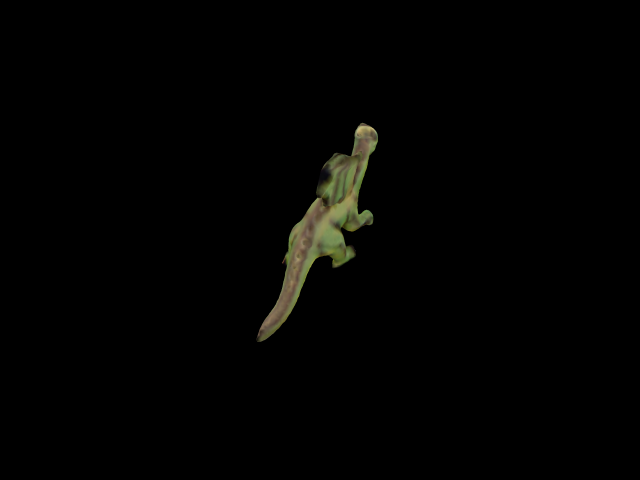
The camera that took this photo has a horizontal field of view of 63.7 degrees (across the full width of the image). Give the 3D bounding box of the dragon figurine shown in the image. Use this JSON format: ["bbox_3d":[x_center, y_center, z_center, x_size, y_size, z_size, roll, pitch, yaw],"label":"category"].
[{"bbox_3d":[0.003,-0.043,0.850,0.122,0.419,0.237,21,-34,15],"label":"dragon figurine"}]
